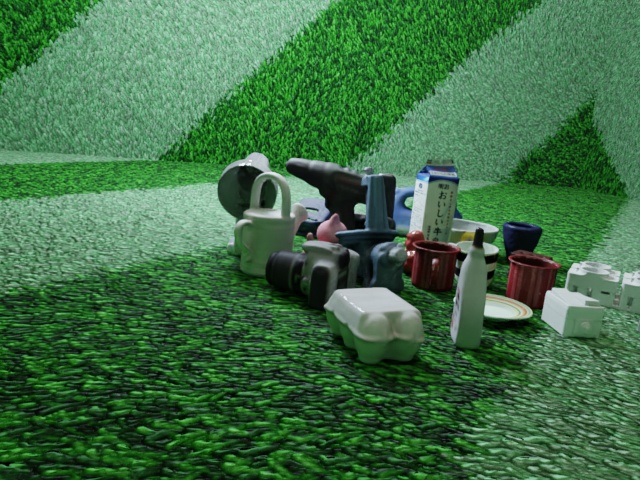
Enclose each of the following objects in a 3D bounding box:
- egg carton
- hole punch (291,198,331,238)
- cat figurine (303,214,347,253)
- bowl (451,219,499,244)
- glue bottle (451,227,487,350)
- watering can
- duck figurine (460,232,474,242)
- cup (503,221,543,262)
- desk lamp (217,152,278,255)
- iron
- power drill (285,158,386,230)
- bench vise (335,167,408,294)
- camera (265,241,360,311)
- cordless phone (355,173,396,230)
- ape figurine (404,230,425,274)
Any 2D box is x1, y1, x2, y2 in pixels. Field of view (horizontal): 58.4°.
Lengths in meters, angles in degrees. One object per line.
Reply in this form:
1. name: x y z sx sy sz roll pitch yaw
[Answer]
1. egg carton: 0.075 0.114 0.793 0.107 0.069 0.150 0 14 -23
2. hole punch: -0.019 -0.059 1.483 0.108 0.091 0.101 10 13 21
3. cat figurine: 0.011 0.004 1.151 0.067 0.118 0.128 14 15 35
4. bowl: 0.357 -0.003 1.431 0.167 0.075 0.167 5 12 -1
5. glue bottle: 0.220 0.066 0.832 0.037 0.173 0.078 6 13 2
6. watering can: -0.094 -0.035 1.104 0.100 0.194 0.173 9 13 17
7. duck figurine: 0.328 0.023 1.274 0.078 0.086 0.104 2 13 -16
8. cup: 0.492 0.008 1.391 0.118 0.095 0.091 -5 16 -40
9. desk lamp: -0.147 -0.075 1.217 0.118 0.213 0.203 5 13 -1
10. iron: 0.296 -0.081 1.601 0.258 0.141 0.119 7 13 8
11. power drill: 0.028 -0.071 1.287 0.229 0.208 0.075 5 13 0
12. bench vise: 0.114 -0.019 1.062 0.122 0.220 0.206 -5 16 -39
13. camera: -0.014 0.047 0.988 0.136 0.101 0.143 10 13 20
14. cordless phone: 0.117 -0.077 1.403 0.147 0.185 0.094 7 13 9
15. ape figurine: 0.197 0.024 1.199 0.076 0.092 0.078 10 13 21
